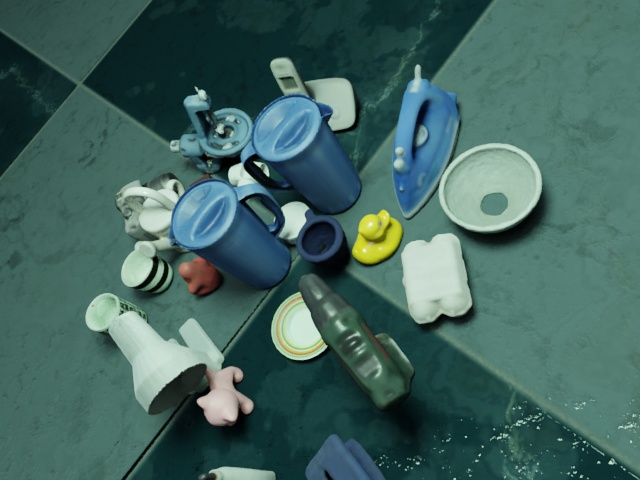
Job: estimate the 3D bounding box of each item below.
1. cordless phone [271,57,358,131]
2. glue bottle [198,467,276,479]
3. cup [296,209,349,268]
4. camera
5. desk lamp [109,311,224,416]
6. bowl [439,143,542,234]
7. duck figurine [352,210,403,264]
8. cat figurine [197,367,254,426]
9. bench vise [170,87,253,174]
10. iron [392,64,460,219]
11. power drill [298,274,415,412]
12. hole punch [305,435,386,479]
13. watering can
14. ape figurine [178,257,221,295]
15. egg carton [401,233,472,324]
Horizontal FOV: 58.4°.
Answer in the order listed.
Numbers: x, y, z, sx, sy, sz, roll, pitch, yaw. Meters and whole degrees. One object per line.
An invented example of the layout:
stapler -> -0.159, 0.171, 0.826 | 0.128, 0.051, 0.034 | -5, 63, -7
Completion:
cordless phone -> -0.011, -0.304, 1.166 | 0.147, 0.186, 0.094 | -3, 65, 24
glue bottle -> -0.140, 0.380, 0.903 | 0.078, 0.174, 0.037 | -10, 62, 21
cup -> 0.010, 0.004, 1.062 | 0.091, 0.095, 0.117 | -31, 57, 9
camera -> -0.379, -0.086, 1.288 | 0.136, 0.101, 0.143 | -30, 57, 10
desk lamp -> -0.270, 0.214, 1.021 | 0.118, 0.214, 0.202 | -47, 56, -1
bowl -> 0.293, -0.077, 0.977 | 0.167, 0.075, 0.167 | -11, 62, 21
duck figurine -> 0.095, -0.010, 1.033 | 0.104, 0.086, 0.077 | -44, 56, 0
cat figurine -> -0.175, 0.276, 1.004 | 0.067, 0.118, 0.127 | -35, 56, 6
bench vise -> -0.240, -0.223, 1.215 | 0.207, 0.220, 0.121 | -26, 58, 13
iron -> 0.172, -0.183, 1.046 | 0.118, 0.142, 0.258 | 6, 69, 28
power drill -> 0.066, 0.167, 0.887 | 0.075, 0.209, 0.229 | -41, 56, 3
hole punch -> 0.033, 0.369, 0.876 | 0.101, 0.091, 0.108 | -44, 56, 0
watering can -> -0.324, -0.048, 1.186 | 0.100, 0.195, 0.172 | -22, 59, 15
ape figurine -> -0.249, 0.069, 1.156 | 0.075, 0.092, 0.078 | 13, 72, 30
egg carton -> 0.193, 0.064, 0.960 | 0.107, 0.070, 0.150 | -16, 60, 18
